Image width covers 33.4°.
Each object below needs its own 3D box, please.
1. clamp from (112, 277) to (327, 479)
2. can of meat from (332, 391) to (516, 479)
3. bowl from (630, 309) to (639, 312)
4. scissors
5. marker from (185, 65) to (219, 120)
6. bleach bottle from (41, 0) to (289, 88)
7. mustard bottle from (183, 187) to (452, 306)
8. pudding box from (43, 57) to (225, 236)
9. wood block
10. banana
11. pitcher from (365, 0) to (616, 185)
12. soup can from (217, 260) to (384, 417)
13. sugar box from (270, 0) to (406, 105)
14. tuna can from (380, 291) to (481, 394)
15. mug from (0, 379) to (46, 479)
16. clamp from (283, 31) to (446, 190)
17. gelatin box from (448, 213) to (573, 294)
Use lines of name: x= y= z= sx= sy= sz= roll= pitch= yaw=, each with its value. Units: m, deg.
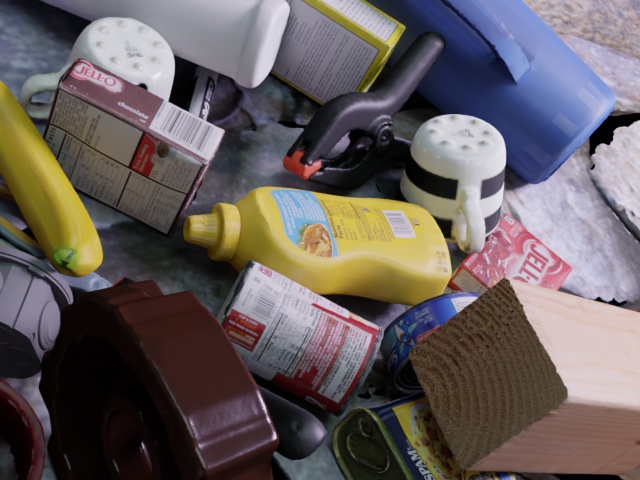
clamp: x=-0.064 y=0.088 z=0.625 sx=0.036 sy=0.165 sz=0.210 roll=-36 pitch=67 yaw=-24
can of meat: x=0.070 y=0.150 z=0.699 sx=0.083 sy=0.058 sz=0.102 roll=-11 pitch=61 yaw=-37
bowl: x=0.298 y=0.111 z=0.855 sx=0.162 sy=0.055 sz=0.162 roll=15 pitch=48 yaw=-17
scissors: x=-0.162 y=0.038 z=0.691 sx=0.202 sy=0.016 sz=0.096 roll=42 pitch=40 yaw=8
marker: x=-0.098 y=-0.093 z=0.833 sx=0.020 sy=0.020 sz=0.121 roll=20 pitch=47 yaw=-13
bleach bottle: x=-0.154 y=-0.192 z=0.829 sx=0.251 sy=0.068 sz=0.102 roll=19 pitch=18 yaw=0
mustard bottle: x=-0.005 y=0.001 z=0.776 sx=0.191 sy=0.058 sz=0.096 roll=6 pitch=37 yaw=-23
pudding box: x=-0.134 y=-0.062 z=0.739 sx=0.113 sy=0.090 sz=0.039 roll=28 pitch=48 yaw=-6
wood block: x=0.168 y=0.099 z=0.722 sx=0.205 sy=0.091 sz=0.090 roll=15 pitch=42 yaw=-46
banana: x=-0.182 y=-0.038 z=0.691 sx=0.037 sy=0.069 sz=0.198 roll=-26 pitch=54 yaw=-17
pitcher: x=0.139 y=-0.166 z=0.938 sx=0.243 sy=0.145 sz=0.149 roll=43 pitch=44 yaw=5
soup can: x=-0.018 y=0.065 z=0.713 sx=0.102 sy=0.069 sz=0.068 roll=28 pitch=46 yaw=-5
sugar box: x=-0.027 y=-0.185 z=0.895 sx=0.176 sy=0.093 sz=0.048 roll=35 pitch=45 yaw=1
tuna can: x=0.086 y=0.072 z=0.750 sx=0.086 sy=0.086 sz=0.034 roll=-3 pitch=54 yaw=-30
mug: x=-0.208 y=0.127 z=0.551 sx=0.117 sy=0.082 sz=0.093 roll=-6 pitch=58 yaw=-32
clamp: x=0.045 y=-0.099 z=0.858 sx=0.171 sy=0.120 sz=0.039 roll=-21 pitch=27 yaw=-37
gelatin box: x=0.155 y=0.028 z=0.862 sx=0.073 sy=0.030 sz=0.089 roll=41 pitch=46 yaw=7
